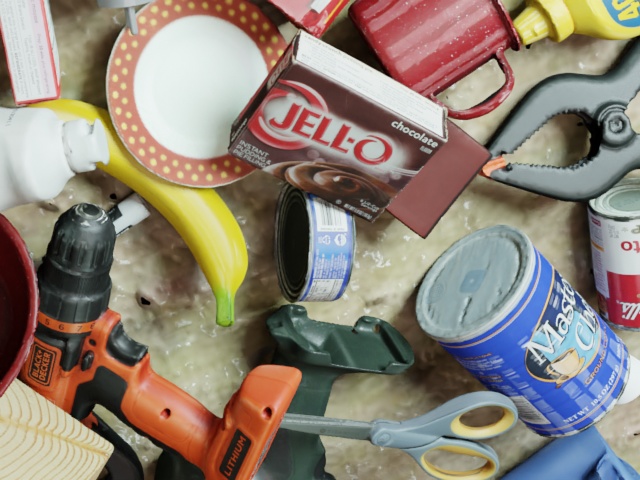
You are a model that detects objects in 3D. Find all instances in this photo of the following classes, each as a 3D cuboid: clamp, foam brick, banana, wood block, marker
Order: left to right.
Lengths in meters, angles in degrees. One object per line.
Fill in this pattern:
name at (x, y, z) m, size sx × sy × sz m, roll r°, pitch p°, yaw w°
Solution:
wood block at (-0.236, 0.207, 0.729) m, size 0.091 × 0.090 × 0.206 m, roll 34°, pitch 117°, yaw 2°
marker at (-0.171, 0.008, 0.734) m, size 0.121 × 0.020 × 0.020 m, roll -34°, pitch 119°, yaw 1°
clamp at (-0.181, 0.211, 0.815) m, size 0.120 × 0.039 × 0.171 m, roll -17°, pitch 112°, yaw -14°
banana at (-0.109, -0.032, 0.708) m, size 0.037 × 0.069 × 0.197 m, roll -33°, pitch 110°, yaw 32°
foam brick at (0.072, -0.052, 0.759) m, size 0.051 × 0.053 × 0.078 m, roll 33°, pitch 100°, yaw -27°
clamp at (0.219, -0.076, 0.777) m, size 0.210 × 0.036 × 0.164 m, roll -25°, pitch 92°, yaw 0°

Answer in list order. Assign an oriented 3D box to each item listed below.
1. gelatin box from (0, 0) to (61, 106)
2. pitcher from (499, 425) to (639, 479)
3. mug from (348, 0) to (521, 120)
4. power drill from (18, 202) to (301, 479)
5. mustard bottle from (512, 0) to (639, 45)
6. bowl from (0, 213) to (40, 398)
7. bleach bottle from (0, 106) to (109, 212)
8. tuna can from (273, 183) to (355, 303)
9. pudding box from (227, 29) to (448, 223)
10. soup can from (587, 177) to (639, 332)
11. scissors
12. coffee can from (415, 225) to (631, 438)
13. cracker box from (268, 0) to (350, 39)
gelatin box at (-0.176, -0.134, 0.636) m, size 0.030 × 0.073 × 0.089 m, roll -10°, pitch 117°, yaw -10°
pitcher at (0.171, 0.270, 0.903) m, size 0.243 × 0.145 × 0.149 m, roll -35°, pitch 107°, yaw 6°
mug at (0.078, -0.130, 0.696) m, size 0.081 × 0.093 × 0.117 m, roll -33°, pitch 82°, yaw 6°
power drill at (-0.110, 0.081, 0.709) m, size 0.188 × 0.057 × 0.185 m, roll 27°, pitch 127°, yaw 8°
mustard bottle at (0.214, -0.194, 0.731) m, size 0.191 × 0.058 × 0.096 m, roll -34°, pitch 116°, yaw 1°
bowl at (-0.250, 0.047, 0.684) m, size 0.162 × 0.055 × 0.162 m, roll -1°, pitch 80°, yaw 6°
bleach bottle at (-0.250, -0.031, 0.621) m, size 0.251 × 0.102 × 0.068 m, roll -10°, pitch 121°, yaw 3°
tuna can at (-0.005, 0.001, 0.742) m, size 0.033 × 0.086 × 0.086 m, roll 0°, pitch 114°, yaw -19°
pudding box at (0.011, -0.070, 0.677) m, size 0.113 × 0.039 × 0.090 m, roll 24°, pitch 136°, yaw -18°
soup can at (0.247, 0.011, 0.830) m, size 0.068 × 0.068 × 0.102 m, roll -18°, pitch 117°, yaw -8°
scissors at (0.062, 0.129, 0.774) m, size 0.201 × 0.016 × 0.096 m, roll 25°, pitch 116°, yaw -28°
coffee can at (0.155, 0.071, 0.811) m, size 0.103 × 0.103 × 0.140 m, roll -44°, pitch 118°, yaw 6°
cracker box at (-0.036, -0.248, 0.626) m, size 0.213 × 0.072 × 0.164 m, roll 34°, pitch 101°, yaw -28°
